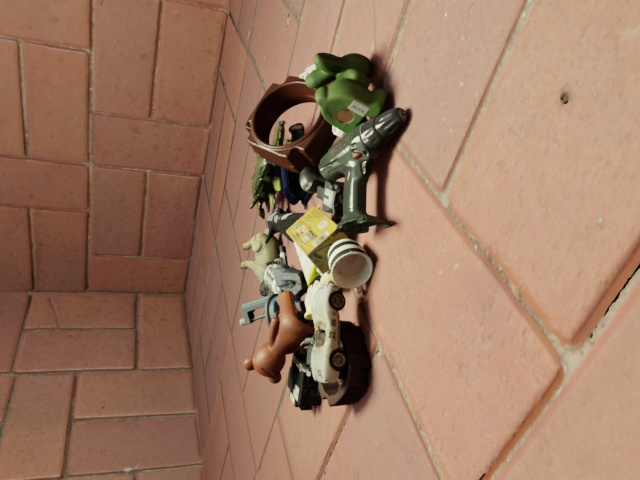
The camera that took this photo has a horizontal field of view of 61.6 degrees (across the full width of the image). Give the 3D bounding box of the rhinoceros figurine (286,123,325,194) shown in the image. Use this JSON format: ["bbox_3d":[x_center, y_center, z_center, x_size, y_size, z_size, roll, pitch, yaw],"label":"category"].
[{"bbox_3d":[-0.031,-0.199,1.323,0.073,0.112,0.190,127,134,-60],"label":"rhinoceros figurine"}]

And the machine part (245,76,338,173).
[{"bbox_3d":[-0.061,-0.272,1.253,0.201,0.087,0.201,27,82,31],"label":"machine part"}]

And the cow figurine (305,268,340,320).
[{"bbox_3d":[0.013,0.108,1.229,0.167,0.068,0.098,117,155,-45],"label":"cow figurine"}]

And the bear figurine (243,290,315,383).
[{"bbox_3d":[-0.092,0.242,1.306,0.195,0.120,0.132,-53,17,24],"label":"bear figurine"}]

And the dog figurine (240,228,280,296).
[{"bbox_3d":[-0.147,0.075,1.642,0.191,0.121,0.172,42,130,47],"label":"dog figurine"}]

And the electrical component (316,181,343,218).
[{"bbox_3d":[0.033,-0.096,1.224,0.119,0.048,0.074,-149,64,-68],"label":"electrical component"}]

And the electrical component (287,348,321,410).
[{"bbox_3d":[-0.038,0.350,1.335,0.115,0.058,0.134,-141,56,-68],"label":"electrical component"}]

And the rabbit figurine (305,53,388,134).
[{"bbox_3d":[0.050,-0.312,1.092,0.121,0.159,0.170,122,163,-54],"label":"rabbit figurine"}]

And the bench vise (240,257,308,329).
[{"bbox_3d":[-0.124,0.167,1.414,0.241,0.129,0.223,-20,95,29],"label":"bench vise"}]

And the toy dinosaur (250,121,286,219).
[{"bbox_3d":[-0.149,-0.207,1.605,0.470,0.105,0.199,106,166,-49],"label":"toy dinosaur"}]

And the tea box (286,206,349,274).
[{"bbox_3d":[-0.003,-0.004,1.218,0.098,0.068,0.170,-41,26,0],"label":"tea box"}]

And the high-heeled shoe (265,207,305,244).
[{"bbox_3d":[-0.080,-0.066,1.538,0.249,0.086,0.145,-23,33,49],"label":"high-heeled shoe"}]

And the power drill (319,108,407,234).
[{"bbox_3d":[0.085,-0.122,1.028,0.232,0.086,0.207,-18,76,50],"label":"power drill"}]

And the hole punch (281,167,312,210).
[{"bbox_3d":[-0.069,-0.162,1.456,0.115,0.092,0.142,123,141,-59],"label":"hole punch"}]

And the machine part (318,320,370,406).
[{"bbox_3d":[0.045,0.257,1.128,0.179,0.056,0.179,-174,90,-68],"label":"machine part"}]

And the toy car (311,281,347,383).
[{"bbox_3d":[0.014,0.183,1.076,0.073,0.056,0.201,152,120,-62],"label":"toy car"}]

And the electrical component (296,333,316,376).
[{"bbox_3d":[-0.009,0.270,1.239,0.078,0.045,0.102,20,105,33],"label":"electrical component"}]
